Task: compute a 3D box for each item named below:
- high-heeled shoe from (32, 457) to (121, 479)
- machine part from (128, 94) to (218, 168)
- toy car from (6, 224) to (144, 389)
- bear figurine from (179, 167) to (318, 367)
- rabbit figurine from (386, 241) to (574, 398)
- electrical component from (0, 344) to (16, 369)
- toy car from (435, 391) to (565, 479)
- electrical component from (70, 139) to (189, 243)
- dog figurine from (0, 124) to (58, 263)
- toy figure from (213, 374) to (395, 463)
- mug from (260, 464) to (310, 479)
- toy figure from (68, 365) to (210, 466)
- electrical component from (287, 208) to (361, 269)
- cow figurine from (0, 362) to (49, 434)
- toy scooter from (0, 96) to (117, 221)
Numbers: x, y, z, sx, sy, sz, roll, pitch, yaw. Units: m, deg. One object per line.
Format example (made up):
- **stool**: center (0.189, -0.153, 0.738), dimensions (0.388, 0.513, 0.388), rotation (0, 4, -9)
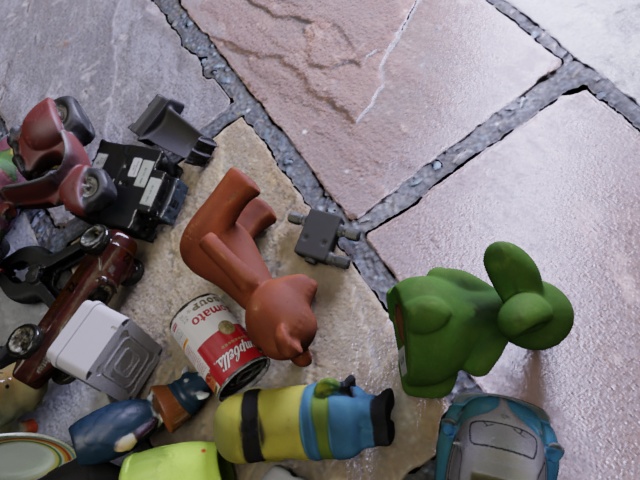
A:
- **high-heeled shoe**: center (-0.317, 0.324, 0.601), dimensions (0.248, 0.145, 0.086), rotation (-51, 44, 26)
- **machine part**: center (-0.200, -0.148, 0.735), dimensions (0.139, 0.039, 0.084), rotation (38, 79, 26)
- **toy car**: center (-0.275, 0.076, 0.624), dimensions (0.053, 0.089, 0.202), rotation (9, 56, 22)
- **bear figurine**: center (-0.058, 0.036, 0.585), dimensions (0.196, 0.120, 0.132), rotation (38, 81, 22)
- **rabbit figurine**: center (0.158, 0.065, 0.509), dimensions (0.170, 0.159, 0.121), rotation (-7, 59, -3)
- **electrical component**: center (-0.413, 0.154, 0.667), dimensions (0.048, 0.074, 0.119), rotation (33, 87, 23)
- **toy car**: center (0.149, 0.213, 0.470), dimensions (0.109, 0.102, 0.161), rotation (9, 72, 20)
- **electrical component**: center (-0.244, -0.063, 0.706), dimensions (0.134, 0.058, 0.115), rotation (15, 78, 20)
- **dog figurine**: center (-0.426, -0.072, 0.728), dimensions (0.219, 0.108, 0.192), rotation (-42, 44, -6)
- **toy figure**: center (-0.018, 0.179, 0.536), dimensions (0.180, 0.089, 0.082), rotation (-7, 65, 17)
- **mug**: center (-0.036, 0.279, 0.513), dimensions (0.110, 0.080, 0.107), rotation (18, 70, 20)
- **toy figure**: center (-0.188, 0.188, 0.583), dimensions (0.154, 0.057, 0.064), rotation (-19, 59, -27)
- **electrical component**: center (-0.001, -0.002, 0.633), dimensions (0.094, 0.021, 0.063), rotation (18, 77, 21)
- **cow figurine**: center (-0.395, 0.210, 0.613), dimensions (0.195, 0.127, 0.085), rotation (-42, 70, -1)
- **toy scooter**: center (-0.342, -0.092, 0.669), dimensions (0.135, 0.075, 0.184), rotation (-26, 67, -5)
